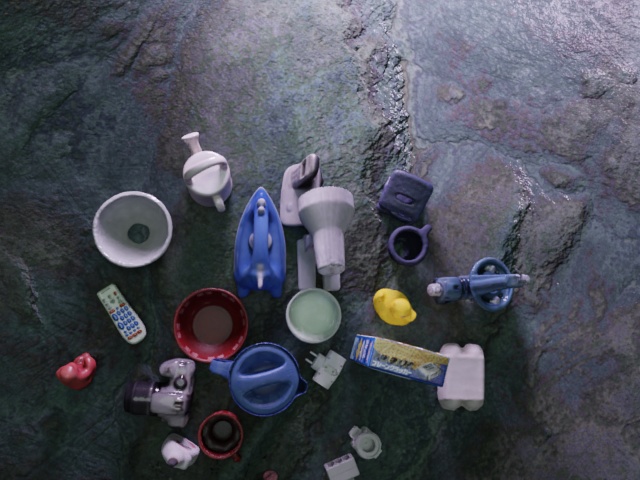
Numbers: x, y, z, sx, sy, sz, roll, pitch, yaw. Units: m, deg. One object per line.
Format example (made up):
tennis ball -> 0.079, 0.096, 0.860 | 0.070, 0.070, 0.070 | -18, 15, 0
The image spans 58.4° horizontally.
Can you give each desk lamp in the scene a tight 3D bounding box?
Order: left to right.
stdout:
desk lamp -> 0.011, 0.004, 1.234 | 0.118, 0.213, 0.203 | -2, 82, -7

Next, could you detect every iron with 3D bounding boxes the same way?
iron -> -0.131, -0.004, 1.253 | 0.118, 0.141, 0.258 | 0, 82, -7

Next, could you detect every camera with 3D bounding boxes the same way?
camera -> -0.336, 0.319, 1.203 | 0.137, 0.100, 0.143 | 6, 81, -6

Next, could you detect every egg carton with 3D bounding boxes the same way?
egg carton -> 0.320, 0.311, 1.303 | 0.107, 0.069, 0.150 | 2, 82, -7

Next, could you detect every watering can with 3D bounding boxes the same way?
watering can -> -0.248, -0.145, 1.231 | 0.173, 0.194, 0.101 | 44, 80, 1

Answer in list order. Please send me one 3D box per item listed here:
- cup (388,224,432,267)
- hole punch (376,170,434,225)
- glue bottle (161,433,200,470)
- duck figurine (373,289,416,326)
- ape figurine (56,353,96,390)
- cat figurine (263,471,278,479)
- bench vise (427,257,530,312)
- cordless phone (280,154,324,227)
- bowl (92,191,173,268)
cup -> 0.202, 0.010, 1.317 | 0.118, 0.095, 0.092 | -42, 89, -11
hole punch -> 0.198, -0.098, 1.334 | 0.108, 0.091, 0.101 | 23, 80, -3
glue bottle -> -0.287, 0.435, 1.156 | 0.078, 0.173, 0.037 | 28, 80, -2
duck figurine -> 0.173, 0.152, 1.298 | 0.104, 0.086, 0.077 | 36, 79, -1
ape figurine -> -0.511, 0.276, 1.191 | 0.078, 0.092, 0.076 | -2, 82, -7
cat figurine -> -0.139, 0.544, 1.188 | 0.128, 0.117, 0.067 | -22, 85, -9
bench vise -> 0.353, 0.111, 1.259 | 0.207, 0.219, 0.121 | -23, 85, -9
cordless phone -> -0.036, -0.108, 1.258 | 0.094, 0.185, 0.148 | 3, 82, -6
bowl -> -0.403, -0.018, 1.255 | 0.167, 0.074, 0.167 | 1, 82, -7
